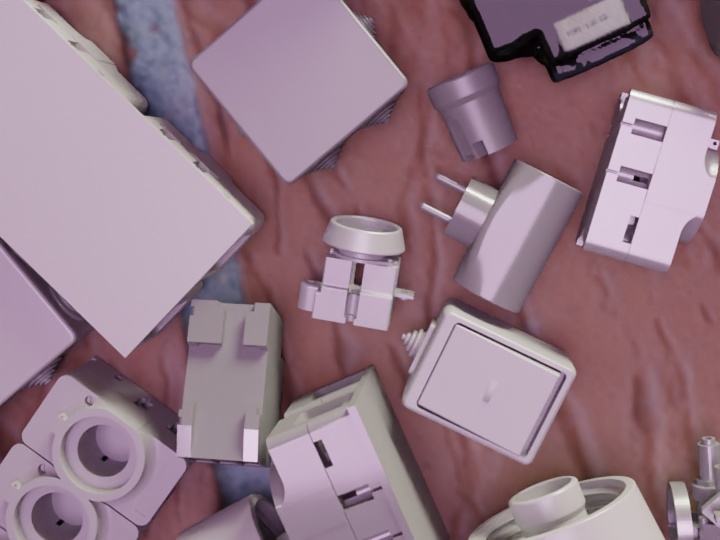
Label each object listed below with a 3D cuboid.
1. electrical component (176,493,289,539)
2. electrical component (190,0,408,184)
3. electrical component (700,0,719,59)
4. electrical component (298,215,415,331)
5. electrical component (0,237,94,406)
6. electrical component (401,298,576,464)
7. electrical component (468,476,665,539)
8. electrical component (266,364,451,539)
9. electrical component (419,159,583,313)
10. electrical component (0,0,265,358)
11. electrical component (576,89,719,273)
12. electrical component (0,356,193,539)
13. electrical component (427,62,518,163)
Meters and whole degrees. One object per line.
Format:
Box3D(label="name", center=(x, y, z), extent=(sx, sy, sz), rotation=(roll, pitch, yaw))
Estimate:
Box3D(label="electrical component", center=(-0.050, 0.179, 0.617), extent=(0.060, 0.108, 0.108), rotation=(-34, 92, 2))
Box3D(label="electrical component", center=(-0.032, -0.110, 0.610), extent=(0.100, 0.048, 0.099), rotation=(-39, 91, 9))
Box3D(label="electrical component", center=(0.214, -0.152, 0.566), extent=(0.051, 0.080, 0.080), rotation=(0, 96, 0))
Box3D(label="electrical component", center=(0.000, 0.000, 0.621), extent=(0.066, 0.048, 0.055), rotation=(10, 105, 4))
Box3D(label="electrical component", center=(-0.220, 0.030, 0.644), extent=(0.100, 0.048, 0.099), rotation=(-39, 91, 9))
Box3D(label="electrical component", center=(0.067, 0.060, 0.613), extent=(0.096, 0.061, 0.061), rotation=(26, 98, 2))
Box3D(label="electrical component", center=(0.112, 0.150, 0.598), extent=(0.108, 0.108, 0.060), rotation=(-22, 88, 8))
Box3D(label="electrical component", center=(0.013, 0.159, 0.607), extent=(0.060, 0.105, 0.186), rotation=(-23, 93, 8))
Box3D(label="electrical component", center=(0.073, -0.027, 0.611), extent=(0.079, 0.043, 0.077), rotation=(27, 98, 2))
Box3D(label="electrical component", center=(-0.159, -0.056, 0.622), extent=(0.186, 0.060, 0.105), rotation=(44, 99, 0))
Box3D(label="electrical component", center=(0.162, -0.048, 0.597), extent=(0.056, 0.050, 0.089), rotation=(16, 98, 4))
Box3D(label="electrical component", center=(-0.174, 0.141, 0.645), extent=(0.089, 0.061, 0.150), rotation=(36, 98, 1))
Box3D(label="electrical component", center=(0.065, -0.089, 0.608), extent=(0.040, 0.040, 0.046), rotation=(-22, 99, 8))
